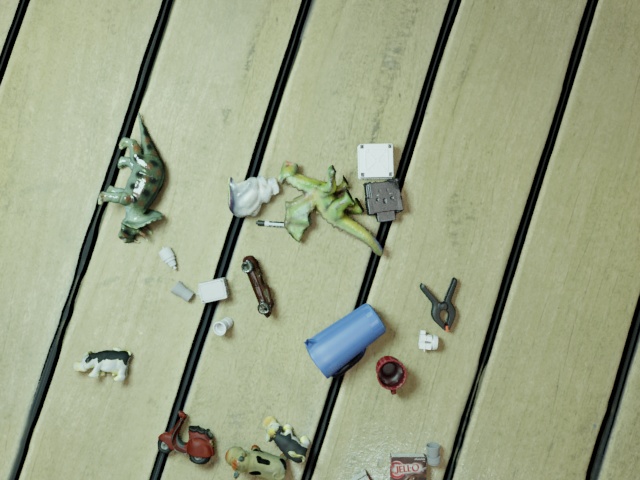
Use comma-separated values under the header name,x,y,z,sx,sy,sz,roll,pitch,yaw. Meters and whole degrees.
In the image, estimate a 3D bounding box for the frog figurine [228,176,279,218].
name,x,y,z,sx,sy,sz,roll,pitch,yaw
frog figurine,-0.205,-0.134,1.602,0.159,0.125,0.134,-1,123,-10

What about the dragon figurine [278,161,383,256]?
name,x,y,z,sx,sy,sz,roll,pitch,yaw
dragon figurine,0.005,-0.081,1.619,0.242,0.122,0.411,-28,89,9
